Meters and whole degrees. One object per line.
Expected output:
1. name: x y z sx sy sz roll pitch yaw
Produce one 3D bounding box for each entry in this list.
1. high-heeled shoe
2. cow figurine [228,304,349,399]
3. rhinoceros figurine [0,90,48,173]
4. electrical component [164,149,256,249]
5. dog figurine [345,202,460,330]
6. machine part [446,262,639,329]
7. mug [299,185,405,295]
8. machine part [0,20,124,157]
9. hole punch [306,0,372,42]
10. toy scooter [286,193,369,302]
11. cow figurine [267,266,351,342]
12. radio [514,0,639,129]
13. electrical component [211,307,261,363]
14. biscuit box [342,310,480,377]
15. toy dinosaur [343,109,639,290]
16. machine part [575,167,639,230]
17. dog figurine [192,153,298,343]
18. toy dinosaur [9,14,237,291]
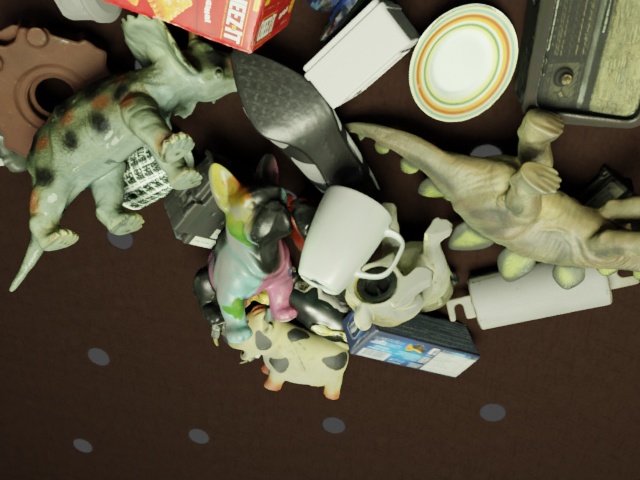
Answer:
1. high-heeled shoe: -0.012 -0.127 0.665 0.086 0.145 0.248 -38 93 6
2. cow figurine: -0.047 0.163 0.829 0.195 0.085 0.127 15 102 -15
3. rhinoceros figurine: -0.440 -0.183 0.725 0.112 0.073 0.190 -11 117 15
4. electrical component: -0.138 -0.046 0.722 0.134 0.058 0.114 -43 142 23
5. dog figurine: 0.109 0.070 0.686 0.121 0.172 0.190 32 161 37
6. machine part: 0.292 0.066 0.725 0.243 0.079 0.079 -15 116 20
7. mug: 0.032 0.010 0.598 0.110 0.080 0.107 29 78 8
8. machine part: -0.330 -0.180 0.671 0.179 0.056 0.179 -12 124 -18
9. hole punch: 0.033 -0.288 0.553 0.092 0.116 0.142 44 118 -6
10. toy scooter: -0.001 -0.002 0.730 0.075 0.135 0.183 -40 129 -4
11. cow figurine: -0.023 0.086 0.786 0.167 0.098 0.068 29 127 -7
12. radio: 0.284 -0.236 0.552 0.131 0.073 0.229 4 120 9
13. electrical component: -0.126 0.153 0.874 0.102 0.045 0.078 41 120 -13
14. biscuit box: 0.131 0.141 0.765 0.202 0.063 0.059 19 126 -29
15. toy dinosaur: 0.220 -0.043 0.623 0.472 0.105 0.198 35 151 6
16. machine part: 0.384 -0.026 0.677 0.139 0.039 0.084 34 112 -7
17. dog figurine: -0.098 0.001 0.676 0.108 0.192 0.219 -14 113 -31
18. toy dinosaur: -0.257 -0.115 0.632 0.405 0.131 0.192 -31 73 8
